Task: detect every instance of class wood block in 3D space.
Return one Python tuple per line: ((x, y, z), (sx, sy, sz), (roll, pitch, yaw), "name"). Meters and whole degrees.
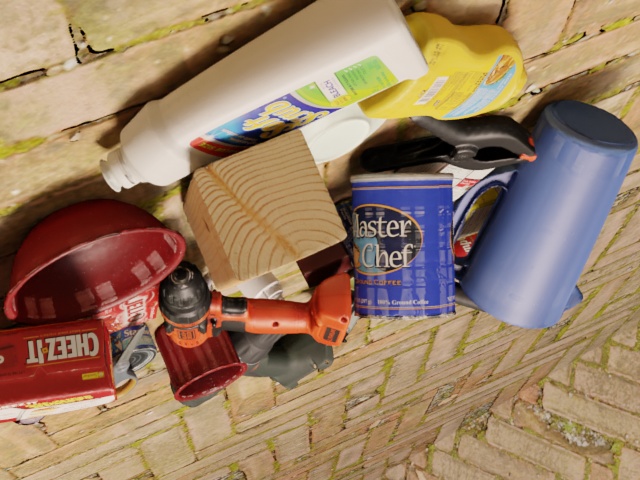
((-0.053, -0.017, 0.877), (0.090, 0.091, 0.206), (-23, 180, -10), "wood block")

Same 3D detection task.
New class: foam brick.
((-0.007, 0.001, 1.098), (0.051, 0.078, 0.053), (-26, 161, -4), "foam brick")

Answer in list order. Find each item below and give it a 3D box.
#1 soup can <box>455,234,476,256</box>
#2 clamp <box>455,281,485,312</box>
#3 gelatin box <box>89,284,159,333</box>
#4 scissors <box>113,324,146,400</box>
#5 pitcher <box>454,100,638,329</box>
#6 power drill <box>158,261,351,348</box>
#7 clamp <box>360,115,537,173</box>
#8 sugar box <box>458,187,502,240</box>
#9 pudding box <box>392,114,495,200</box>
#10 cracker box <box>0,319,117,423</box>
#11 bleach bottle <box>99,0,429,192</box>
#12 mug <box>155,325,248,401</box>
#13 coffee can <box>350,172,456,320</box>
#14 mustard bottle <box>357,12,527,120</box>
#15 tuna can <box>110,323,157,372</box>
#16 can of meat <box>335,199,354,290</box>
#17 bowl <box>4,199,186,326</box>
((0.227, -0.001, 1.409), (0.102, 0.068, 0.068), (-32, 160, 15), "soup can")
((0.089, 0.040, 1.293), (0.209, 0.036, 0.165), (15, -178, -21), "clamp")
((-0.201, 0.064, 1.082), (0.073, 0.030, 0.089), (-19, 160, -22), "gelatin box")
((-0.235, 0.144, 1.158), (0.096, 0.016, 0.202), (-20, 160, -18), "scissors")
((0.245, -0.032, 1.192), (0.148, 0.145, 0.243), (-15, 136, -41), "pitcher")
((-0.065, 0.063, 1.054), (0.187, 0.057, 0.184), (2, 161, -4), "power drill")
((0.132, -0.099, 1.017), (0.171, 0.039, 0.120), (-3, 163, -13), "clamp")
((0.178, -0.039, 1.282), (0.176, 0.048, 0.093), (-16, 157, -18), "sugar box")
((0.147, -0.087, 1.128), (0.089, 0.039, 0.114), (3, 143, -50), "pudding box")
((-0.274, 0.125, 0.987), (0.164, 0.072, 0.214), (-8, 170, -11), "cracker box")
((-0.049, -0.104, 0.798), (0.251, 0.068, 0.102), (-27, 162, 11), "bleach bottle")
((-0.149, 0.139, 1.265), (0.093, 0.081, 0.117), (-11, 155, -38), "mug")
((0.083, 0.005, 1.059), (0.103, 0.140, 0.103), (-1, -178, 0), "coffee can")
((0.119, -0.143, 0.912), (0.191, 0.058, 0.096), (-5, 145, -46), "mustard bottle")
((-0.229, 0.129, 1.209), (0.086, 0.034, 0.086), (-23, 161, -9), "tuna can")
((0.046, 0.007, 1.171), (0.057, 0.084, 0.102), (-32, 160, 14), "can of meat")
((-0.199, 0.012, 0.911), (0.162, 0.055, 0.162), (-23, 161, -9), "bowl")
